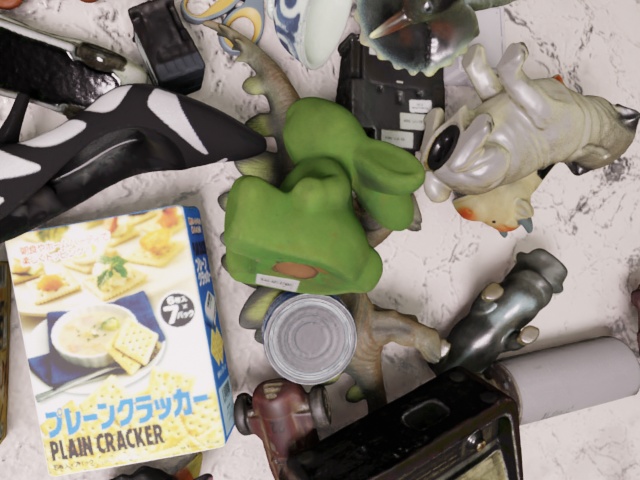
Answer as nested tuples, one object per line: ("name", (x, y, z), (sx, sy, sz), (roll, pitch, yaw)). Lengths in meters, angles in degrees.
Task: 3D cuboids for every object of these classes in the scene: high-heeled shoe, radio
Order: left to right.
("high-heeled shoe", (-0.176, -0.050, 0.450), (0.249, 0.086, 0.145), (7, 73, -2))
("radio", (0.080, 0.219, 0.489), (0.229, 0.073, 0.131), (-20, 114, -26))

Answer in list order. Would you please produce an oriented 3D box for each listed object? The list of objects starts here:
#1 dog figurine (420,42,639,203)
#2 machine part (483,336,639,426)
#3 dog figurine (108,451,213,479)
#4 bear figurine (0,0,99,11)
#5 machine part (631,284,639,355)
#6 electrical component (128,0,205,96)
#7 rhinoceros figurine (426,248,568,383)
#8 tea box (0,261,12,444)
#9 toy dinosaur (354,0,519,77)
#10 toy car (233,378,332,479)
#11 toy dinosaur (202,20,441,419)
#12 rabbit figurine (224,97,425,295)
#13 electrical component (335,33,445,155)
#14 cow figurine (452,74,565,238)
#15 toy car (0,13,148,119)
("dog figurine", (0.212, -0.088, 0.542), (0.190, 0.121, 0.172), (25, 112, -20))
("machine part", (0.284, 0.164, 0.633), (0.243, 0.079, 0.079), (-7, 90, -18))
("dog figurine", (-0.142, 0.315, 0.491), (0.191, 0.108, 0.219), (32, 77, -12))
("bear figurine", (-0.263, -0.316, 0.469), (0.120, 0.132, 0.195), (-8, 84, -14))
("machine part", (0.447, 0.124, 0.663), (0.179, 0.056, 0.179), (13, 70, -39))
("electrical component", (-0.141, -0.164, 0.524), (0.048, 0.075, 0.119), (-27, 91, -15))
("rhinoceros figurine", (0.200, 0.090, 0.599), (0.073, 0.112, 0.190), (43, 90, 18))
("tea box", (-0.309, 0.101, 0.453), (0.068, 0.098, 0.169), (2, 85, -17))
("toy dinosaur", (0.118, -0.307, 0.562), (0.192, 0.405, 0.131), (-17, 131, 16))
("toy car", (-0.020, 0.222, 0.520), (0.089, 0.053, 0.201), (-9, 110, 9))
("toy dinosaur", (-0.001, -0.002, 0.546), (0.199, 0.105, 0.471), (-13, 87, -13))
("rabbit figurine", (0.005, -0.049, 0.450), (0.159, 0.121, 0.170), (8, 67, 4))
("electrical component", (0.076, -0.152, 0.595), (0.115, 0.058, 0.134), (3, 88, -14))
("cow figurine", (0.231, -0.089, 0.628), (0.195, 0.085, 0.127), (-38, 92, -15))
("toy car", (-0.263, -0.158, 0.492), (0.202, 0.056, 0.073), (16, 108, -14))
